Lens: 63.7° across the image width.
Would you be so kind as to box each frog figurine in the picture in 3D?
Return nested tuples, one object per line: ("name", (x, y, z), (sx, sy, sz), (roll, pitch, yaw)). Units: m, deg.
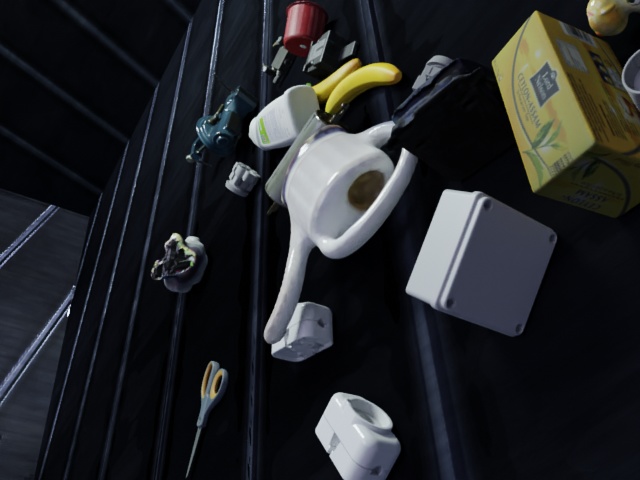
("frog figurine", (-0.323, 0.060, 1.243), (0.123, 0.139, 0.158), (4, -12, 3))

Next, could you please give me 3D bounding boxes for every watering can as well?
("watering can", (0.002, -0.037, 0.740), (0.103, 0.346, 0.228), (35, 7, -32))
